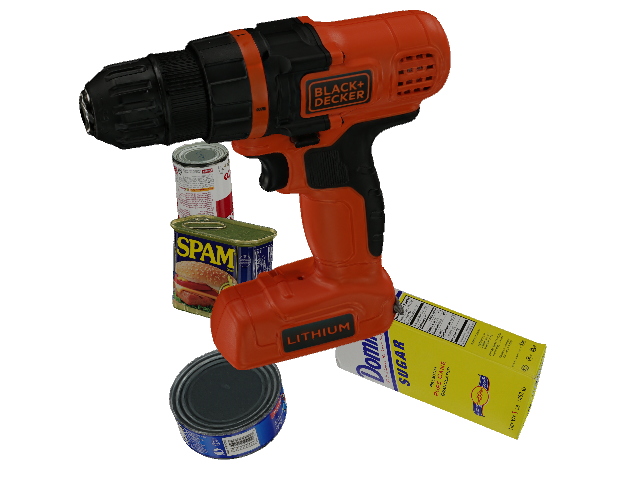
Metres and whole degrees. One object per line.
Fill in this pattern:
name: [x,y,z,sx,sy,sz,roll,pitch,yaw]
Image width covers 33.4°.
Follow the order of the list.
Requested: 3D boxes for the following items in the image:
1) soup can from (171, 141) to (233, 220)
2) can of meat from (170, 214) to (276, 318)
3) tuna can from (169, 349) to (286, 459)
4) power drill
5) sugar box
soup can: [-0.138,-0.057,1.256,0.068,0.102,0.068,-2,28,1]
can of meat: [-0.093,0.027,1.010,0.102,0.084,0.057,12,18,31]
tuna can: [-0.069,0.123,0.808,0.086,0.034,0.086,-6,40,5]
power drill: [-0.024,-0.022,0.553,0.184,0.188,0.057,-12,39,-16]
sugar box: [0.100,0.101,0.926,0.176,0.093,0.048,18,47,15]
